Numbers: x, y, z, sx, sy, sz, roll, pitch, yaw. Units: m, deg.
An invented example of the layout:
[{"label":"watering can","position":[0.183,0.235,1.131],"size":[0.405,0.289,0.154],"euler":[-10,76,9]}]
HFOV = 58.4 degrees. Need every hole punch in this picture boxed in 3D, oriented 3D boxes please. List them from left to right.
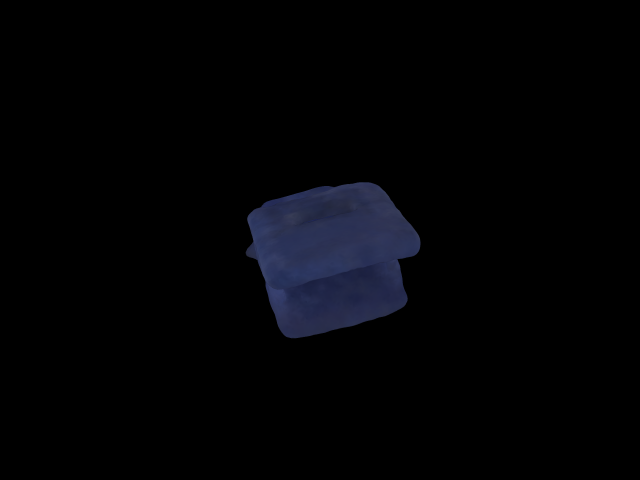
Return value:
[{"label":"hole punch","position":[0.004,0.001,0.400],"size":[0.109,0.091,0.101],"euler":[-15,58,-9]}]
